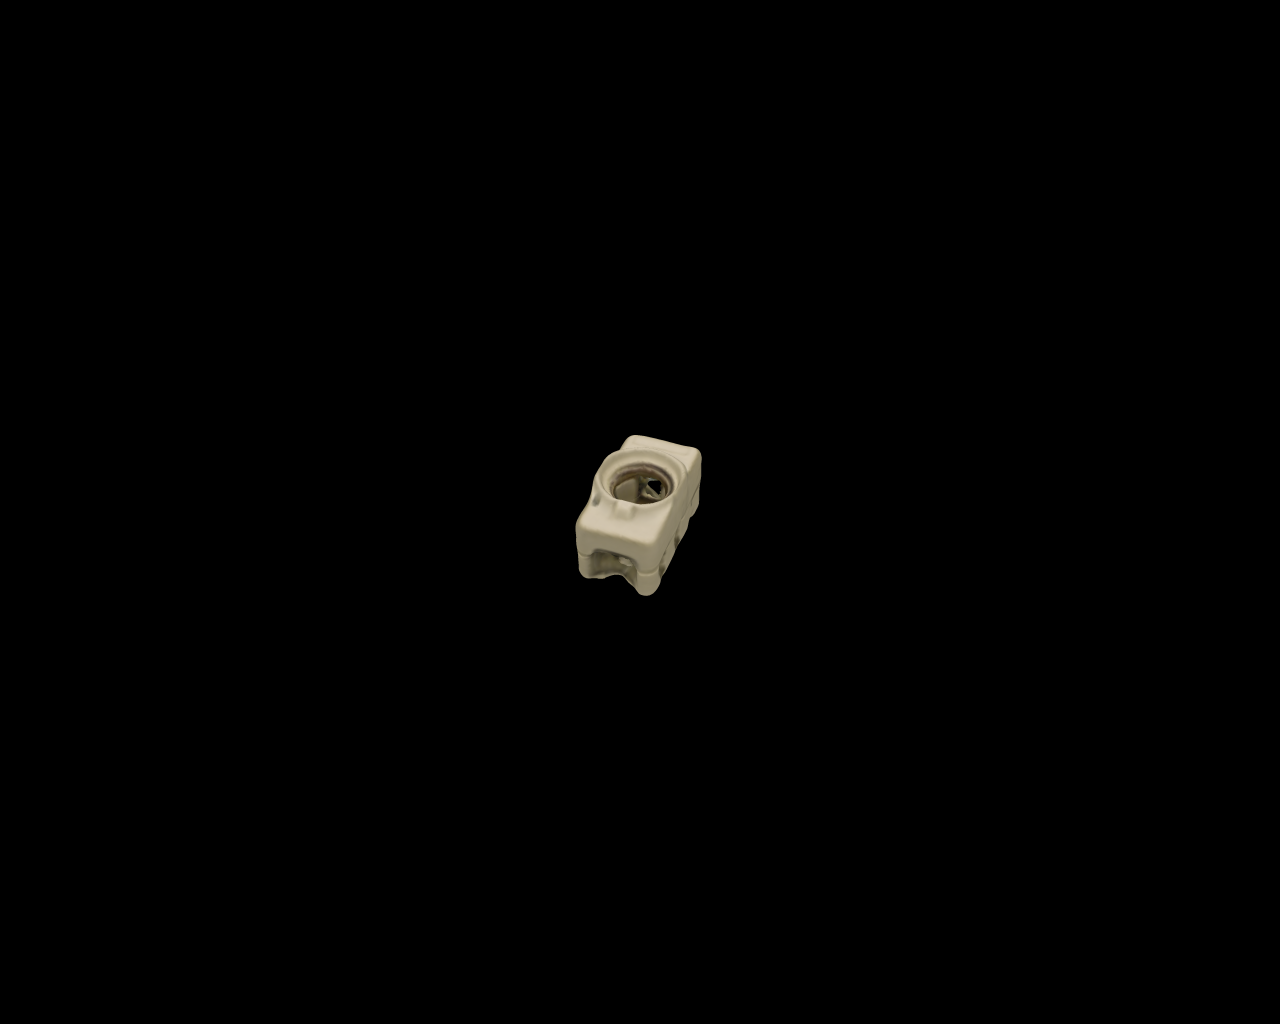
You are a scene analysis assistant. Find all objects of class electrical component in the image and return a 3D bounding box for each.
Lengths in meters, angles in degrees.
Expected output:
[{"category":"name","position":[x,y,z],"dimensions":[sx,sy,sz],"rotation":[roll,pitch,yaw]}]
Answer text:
[{"category":"electrical component","position":[0.001,-0.003,0.650],"dimensions":[0.050,0.055,0.090],"rotation":[15,47,15]}]
